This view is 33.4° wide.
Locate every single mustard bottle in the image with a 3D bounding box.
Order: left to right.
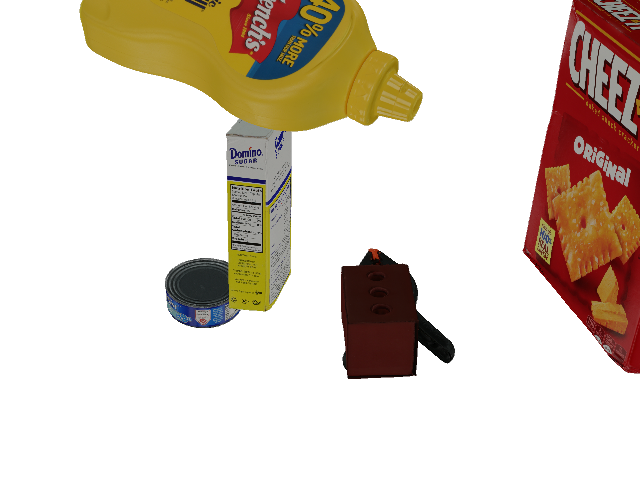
[{"bbox_3d":[-0.032,-0.113,0.600,0.192,0.096,0.058,26,-29,13],"label":"mustard bottle"}]

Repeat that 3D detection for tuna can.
[{"bbox_3d":[-0.128,0.058,1.179,0.086,0.034,0.086,1,36,-1],"label":"tuna can"}]

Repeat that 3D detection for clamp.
[{"bbox_3d":[0.084,0.078,1.185,0.120,0.171,0.039,5,-43,-4],"label":"clamp"}]

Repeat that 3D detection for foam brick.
[{"bbox_3d":[0.043,0.059,0.792,0.053,0.051,0.078,-3,31,-1],"label":"foam brick"}]

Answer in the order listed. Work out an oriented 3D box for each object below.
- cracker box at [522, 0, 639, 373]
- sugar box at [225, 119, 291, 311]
[{"bbox_3d":[0.217,-0.041,0.738,0.072,0.214,0.164,-7,34,-15],"label":"cracker box"},{"bbox_3d":[-0.057,-0.031,1.002,0.048,0.176,0.093,4,25,12],"label":"sugar box"}]
